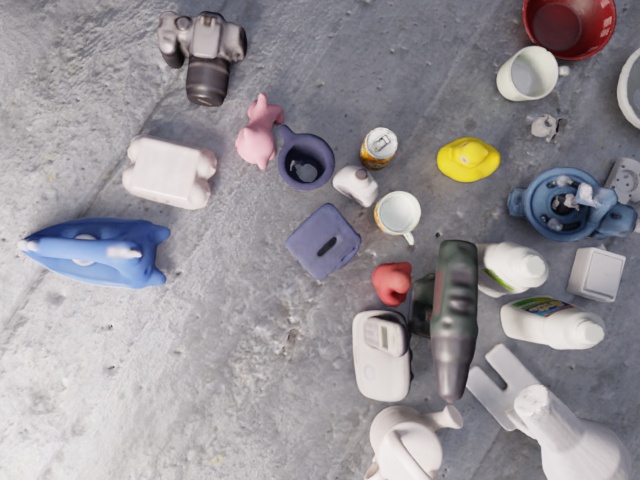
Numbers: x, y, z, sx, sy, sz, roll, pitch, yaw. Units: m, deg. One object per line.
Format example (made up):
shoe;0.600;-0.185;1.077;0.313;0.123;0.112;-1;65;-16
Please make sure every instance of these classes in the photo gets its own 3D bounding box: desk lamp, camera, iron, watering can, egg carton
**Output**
desk lamp;0.340;0.277;0.877;0.118;0.213;0.203;-44;89;-3
camera;-0.200;-0.299;0.948;0.143;0.100;0.137;7;87;-1
iron;-0.378;0.016;0.906;0.258;0.141;0.119;4;87;-1
watering can;0.140;0.319;0.879;0.101;0.194;0.173;28;87;0
egg carton;-0.249;-0.112;0.952;0.150;0.069;0.107;12;87;-1

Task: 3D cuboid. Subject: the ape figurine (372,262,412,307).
ape figurine;0.125;0.069;0.943;0.076;0.092;0.078;40;87;1

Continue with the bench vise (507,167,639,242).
bench vise;0.424;-0.061;0.894;0.207;0.219;0.121;-4;87;-2

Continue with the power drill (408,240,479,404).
power drill;0.193;0.116;0.884;0.075;0.208;0.230;6;87;-1

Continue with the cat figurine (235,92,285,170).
cat figurine;-0.101;-0.177;0.936;0.067;0.117;0.128;10;87;-1

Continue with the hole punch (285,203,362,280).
hole punch;0.009;0.003;0.943;0.109;0.091;0.101;-44;89;-3

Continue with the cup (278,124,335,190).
cup;-0.031;-0.132;0.947;0.092;0.095;0.118;-35;88;-3

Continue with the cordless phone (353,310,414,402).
cordless phone;0.104;0.184;0.889;0.094;0.185;0.148;-6;87;-2

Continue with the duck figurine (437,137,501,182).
duck figurine;0.256;-0.141;0.960;0.104;0.086;0.077;3;87;-1

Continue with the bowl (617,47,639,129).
bowl;0.580;-0.252;0.980;0.167;0.074;0.167;0;87;-2

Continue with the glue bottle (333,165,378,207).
glue bottle;0.061;-0.092;0.908;0.078;0.173;0.037;35;87;1
